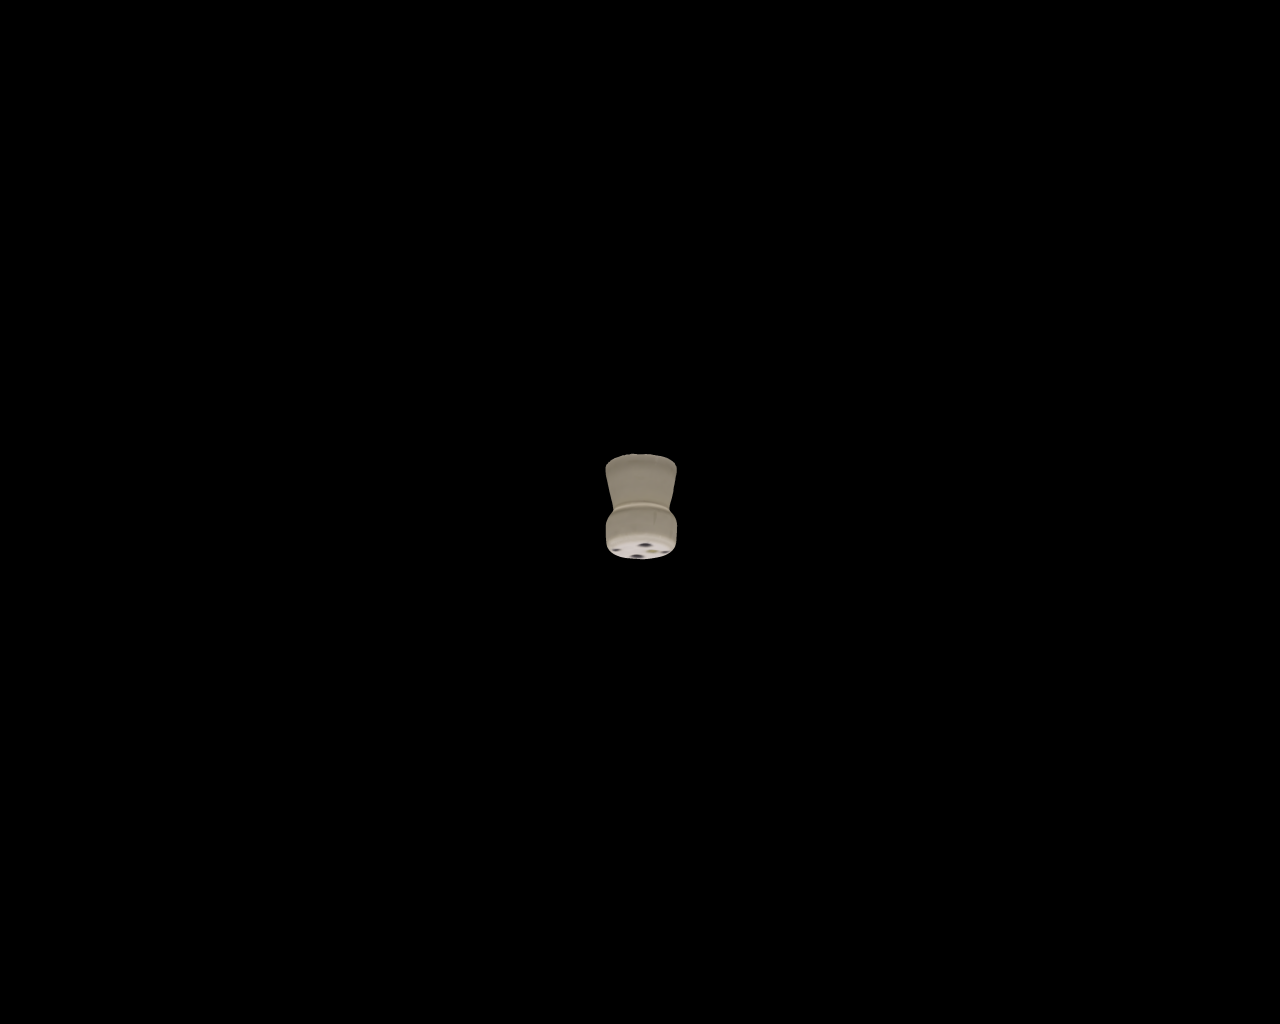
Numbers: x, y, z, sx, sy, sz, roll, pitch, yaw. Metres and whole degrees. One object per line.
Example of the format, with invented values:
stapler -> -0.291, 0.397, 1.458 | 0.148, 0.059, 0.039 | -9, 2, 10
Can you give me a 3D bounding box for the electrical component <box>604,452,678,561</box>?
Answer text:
electrical component -> 0.001, -0.003, 0.650 | 0.045, 0.055, 0.044 | 0, -20, 0
